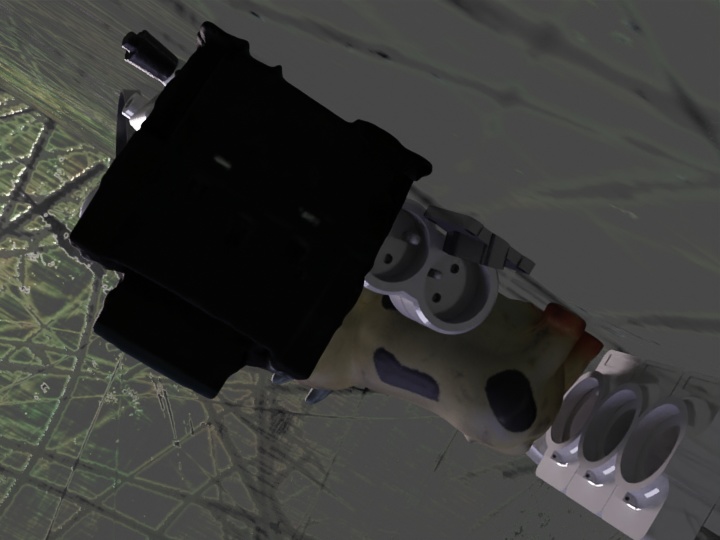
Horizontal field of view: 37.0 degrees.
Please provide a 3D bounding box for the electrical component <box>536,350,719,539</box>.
[{"bbox_3d":[0.161,0.101,0.590,0.062,0.089,0.150,33,176,-10],"label":"electrical component"}]

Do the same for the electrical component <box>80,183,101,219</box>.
[{"bbox_3d":[-0.170,-0.060,0.943,0.074,0.138,0.052,31,137,19],"label":"electrical component"}]

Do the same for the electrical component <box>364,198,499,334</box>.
[{"bbox_3d":[0.005,-0.018,0.590,0.138,0.052,0.074,33,176,-22],"label":"electrical component"}]

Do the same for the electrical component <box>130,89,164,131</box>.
[{"bbox_3d":[-0.067,-0.060,0.524,0.075,0.047,0.083,50,171,-16],"label":"electrical component"}]

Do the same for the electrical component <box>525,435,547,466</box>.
[{"bbox_3d":[0.148,0.112,0.875,0.105,0.060,0.186,47,-176,29],"label":"electrical component"}]

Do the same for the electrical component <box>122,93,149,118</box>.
[{"bbox_3d":[-0.136,-0.099,0.754,0.062,0.043,0.043,35,175,-26],"label":"electrical component"}]
